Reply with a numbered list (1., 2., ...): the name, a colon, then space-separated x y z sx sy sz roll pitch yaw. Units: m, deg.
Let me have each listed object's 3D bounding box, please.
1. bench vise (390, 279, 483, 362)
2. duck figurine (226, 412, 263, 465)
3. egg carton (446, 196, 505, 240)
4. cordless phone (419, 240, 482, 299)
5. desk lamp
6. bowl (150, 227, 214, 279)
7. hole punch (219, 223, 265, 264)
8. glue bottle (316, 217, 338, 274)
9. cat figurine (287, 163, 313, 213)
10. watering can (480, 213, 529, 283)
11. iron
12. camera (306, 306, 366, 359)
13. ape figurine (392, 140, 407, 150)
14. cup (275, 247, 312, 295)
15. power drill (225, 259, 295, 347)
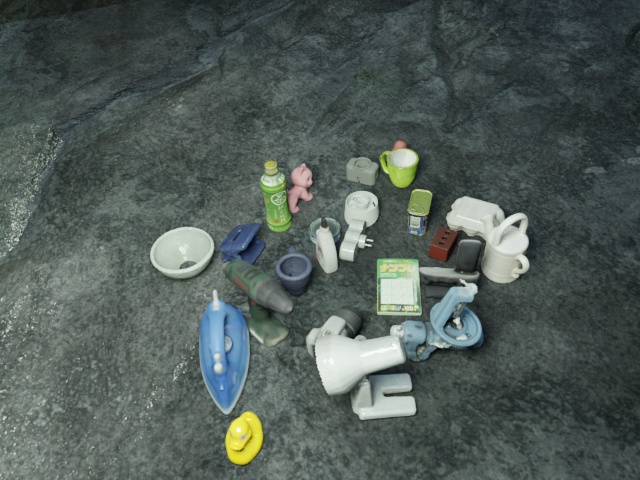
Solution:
1. bench vise: 0.266 0.184 1.248 0.208 0.220 0.121 -19 48 -14
2. duck figurine: -0.158 0.394 1.170 0.077 0.086 0.104 6 47 10
3. egg carton: 0.428 -0.059 1.574 0.150 0.069 0.107 17 50 19
4. cordless phone: 0.318 0.056 1.391 0.147 0.185 0.094 1 46 6
5. desk lamp: 0.096 0.273 1.179 0.203 0.214 0.118 -5 46 0
6. bowl: -0.360 0.047 1.524 0.167 0.075 0.167 -2 46 2
7. hole punch: -0.214 0.005 1.543 0.101 0.091 0.109 15 49 18
8. glue bottle: 0.013 0.005 1.470 0.037 0.173 0.078 -22 49 -16
9. cat figurine: -0.065 -0.162 1.674 0.067 0.118 0.128 26 53 26
10. watering can: 0.458 0.005 1.424 0.172 0.194 0.101 34 57 31
11. iron: -0.221 0.242 1.281 0.118 0.142 0.258 -9 46 -4
12. camera: 0.057 0.218 1.313 0.142 0.101 0.137 21 51 23
13. ape figurine: 0.248 -0.266 1.770 0.076 0.092 0.077 -19 48 -13
14. cup: -0.064 0.085 1.453 0.091 0.095 0.117 -7 46 -3
15. power drill: -0.129 0.149 1.318 0.076 0.209 0.228 -35 53 -26
